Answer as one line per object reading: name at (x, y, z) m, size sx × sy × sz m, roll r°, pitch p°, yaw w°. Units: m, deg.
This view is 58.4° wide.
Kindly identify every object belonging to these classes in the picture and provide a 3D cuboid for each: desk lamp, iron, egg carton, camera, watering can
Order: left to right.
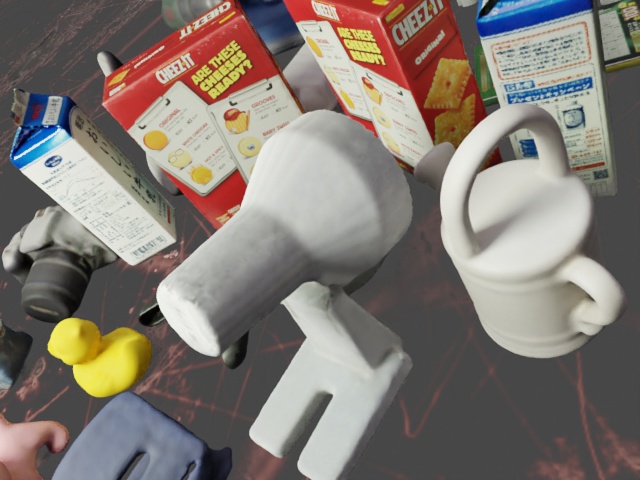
camera at (-0.347, 0.033, 0.733) m, size 0.143 × 0.101 × 0.137 m, roll -16°, pitch 46°, yaw 20°
iron at (-0.060, -0.387, 0.892) m, size 0.257 × 0.142 × 0.118 m, roll -13°, pitch 47°, yaw 23°
desk lamp at (-0.009, 0.044, 0.421) m, size 0.117 × 0.214 × 0.203 m, roll 14°, pitch 62°, yaw 40°
egg carton at (0.007, -0.206, 0.742) m, size 0.107 × 0.070 × 0.150 m, roll 12°, pitch 60°, yaw 39°
watering can at (0.130, -0.010, 0.395) m, size 0.172 × 0.195 × 0.101 m, roll 18°, pitch 64°, yaw 42°

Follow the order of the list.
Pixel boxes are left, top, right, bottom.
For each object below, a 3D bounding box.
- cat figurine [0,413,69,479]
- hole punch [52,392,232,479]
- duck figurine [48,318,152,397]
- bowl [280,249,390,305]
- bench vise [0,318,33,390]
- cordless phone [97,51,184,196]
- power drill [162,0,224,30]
cat figurine at (-0.307, 0.216, 0.532) m, size 0.067 × 0.118 × 0.127 m, roll -25°, pitch 44°, yaw 12°
hole punch at (-0.144, 0.193, 0.468) m, size 0.100 × 0.091 × 0.109 m, roll 14°, pitch 62°, yaw 40°
duck figurine at (-0.237, 0.114, 0.601) m, size 0.104 × 0.086 × 0.077 m, roll -9°, pitch 49°, yaw 27°
bowl at (0.005, 0.002, 0.554) m, size 0.167 × 0.075 × 0.167 m, roll -18°, pitch 45°, yaw 19°
bench vise at (-0.465, 0.097, 0.663) m, size 0.207 × 0.220 × 0.121 m, roll -28°, pitch 43°, yaw 9°
cordless phone at (-0.225, -0.158, 0.762) m, size 0.094 × 0.186 × 0.147 m, roll -44°, pitch 43°, yaw -9°
power drill at (-0.127, -0.259, 0.771) m, size 0.076 × 0.209 × 0.228 m, roll -43°, pitch 43°, yaw -8°
